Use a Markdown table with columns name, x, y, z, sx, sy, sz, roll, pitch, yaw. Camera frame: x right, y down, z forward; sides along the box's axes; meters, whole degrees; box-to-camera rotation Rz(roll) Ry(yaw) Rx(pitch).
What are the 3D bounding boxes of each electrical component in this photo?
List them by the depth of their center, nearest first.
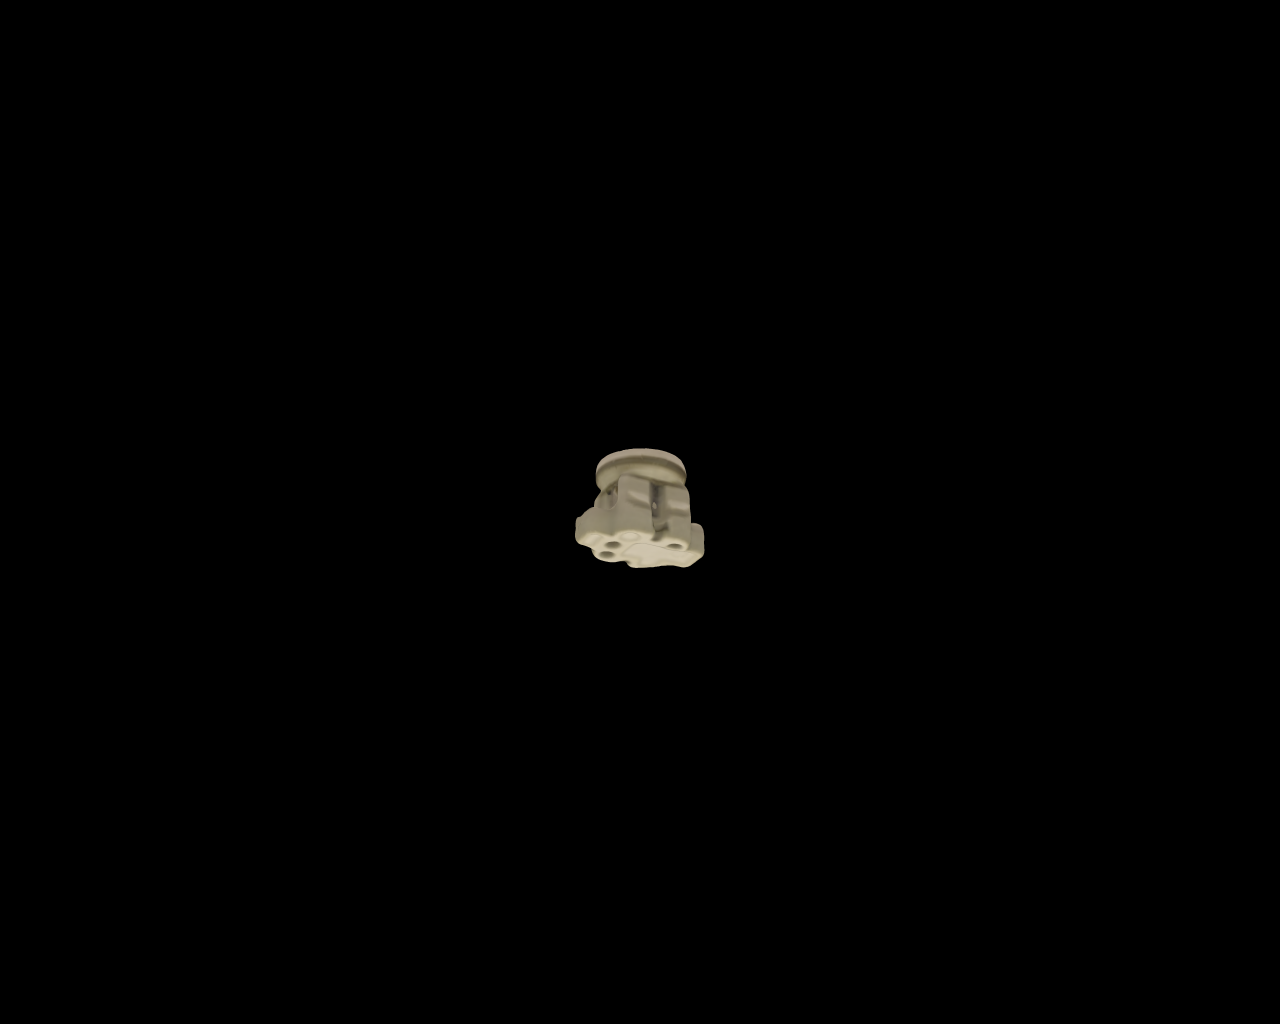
| name | x | y | z | sx | sy | sz | roll | pitch | yaw |
| --- | --- | --- | --- | --- | --- | --- | --- | --- | --- |
| electrical component | 0.001 | -0.003 | 0.650 | 0.078 | 0.057 | 0.058 | 12 | -27 | -25 |
